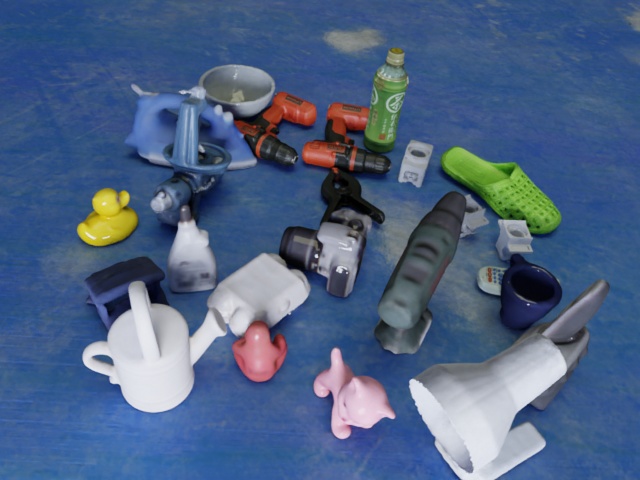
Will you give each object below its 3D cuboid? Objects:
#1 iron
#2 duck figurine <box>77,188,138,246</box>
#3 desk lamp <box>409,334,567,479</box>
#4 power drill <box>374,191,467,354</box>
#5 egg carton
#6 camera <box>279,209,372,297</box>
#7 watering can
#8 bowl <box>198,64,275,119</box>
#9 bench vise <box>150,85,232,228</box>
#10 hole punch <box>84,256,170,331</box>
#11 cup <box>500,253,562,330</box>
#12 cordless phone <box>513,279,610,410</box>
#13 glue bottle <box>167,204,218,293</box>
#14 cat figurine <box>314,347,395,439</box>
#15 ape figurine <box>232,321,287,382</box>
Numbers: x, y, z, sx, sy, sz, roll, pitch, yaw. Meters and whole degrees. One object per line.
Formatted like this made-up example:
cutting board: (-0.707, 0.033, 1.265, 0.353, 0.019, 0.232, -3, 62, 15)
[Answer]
iron: (-0.249, -0.225, 1.123, 0.258, 0.141, 0.118, 9, 45, 2)
duck figurine: (-0.363, -0.046, 0.970, 0.077, 0.086, 0.105, 37, 52, 26)
desk lamp: (0.204, 0.209, 0.704, 0.204, 0.213, 0.117, -19, 51, -24)
power drill: (0.144, 0.062, 0.845, 0.075, 0.208, 0.230, 23, 47, 15)
egg carton: (-0.092, 0.087, 0.887, 0.107, 0.069, 0.151, 34, 51, 24)
camera: (0.009, 0.003, 0.961, 0.136, 0.101, 0.143, 14, 45, 7)
watering can: (-0.212, 0.128, 0.742, 0.173, 0.194, 0.100, -27, 54, -30)
bowl: (-0.183, -0.318, 1.271, 0.167, 0.075, 0.167, 4, 45, -4)
bench vise: (-0.218, -0.137, 0.985, 0.121, 0.220, 0.207, 4, 45, -3)
hole punch: (-0.295, 0.068, 0.863, 0.109, 0.091, 0.100, -24, 53, -28)
cup: (0.322, 0.089, 0.922, 0.092, 0.095, 0.117, -2, 46, -10)
cordless phone: (0.333, 0.139, 0.811, 0.094, 0.185, 0.148, 34, 51, 24)
glue bottle: (-0.198, 0.012, 0.873, 0.078, 0.173, 0.037, -5, 46, -12)
cat figurine: (0.044, 0.201, 0.758, 0.067, 0.118, 0.127, -15, 49, -21)
ape figurine: (-0.086, 0.150, 0.810, 0.078, 0.092, 0.076, 8, 45, 1)
